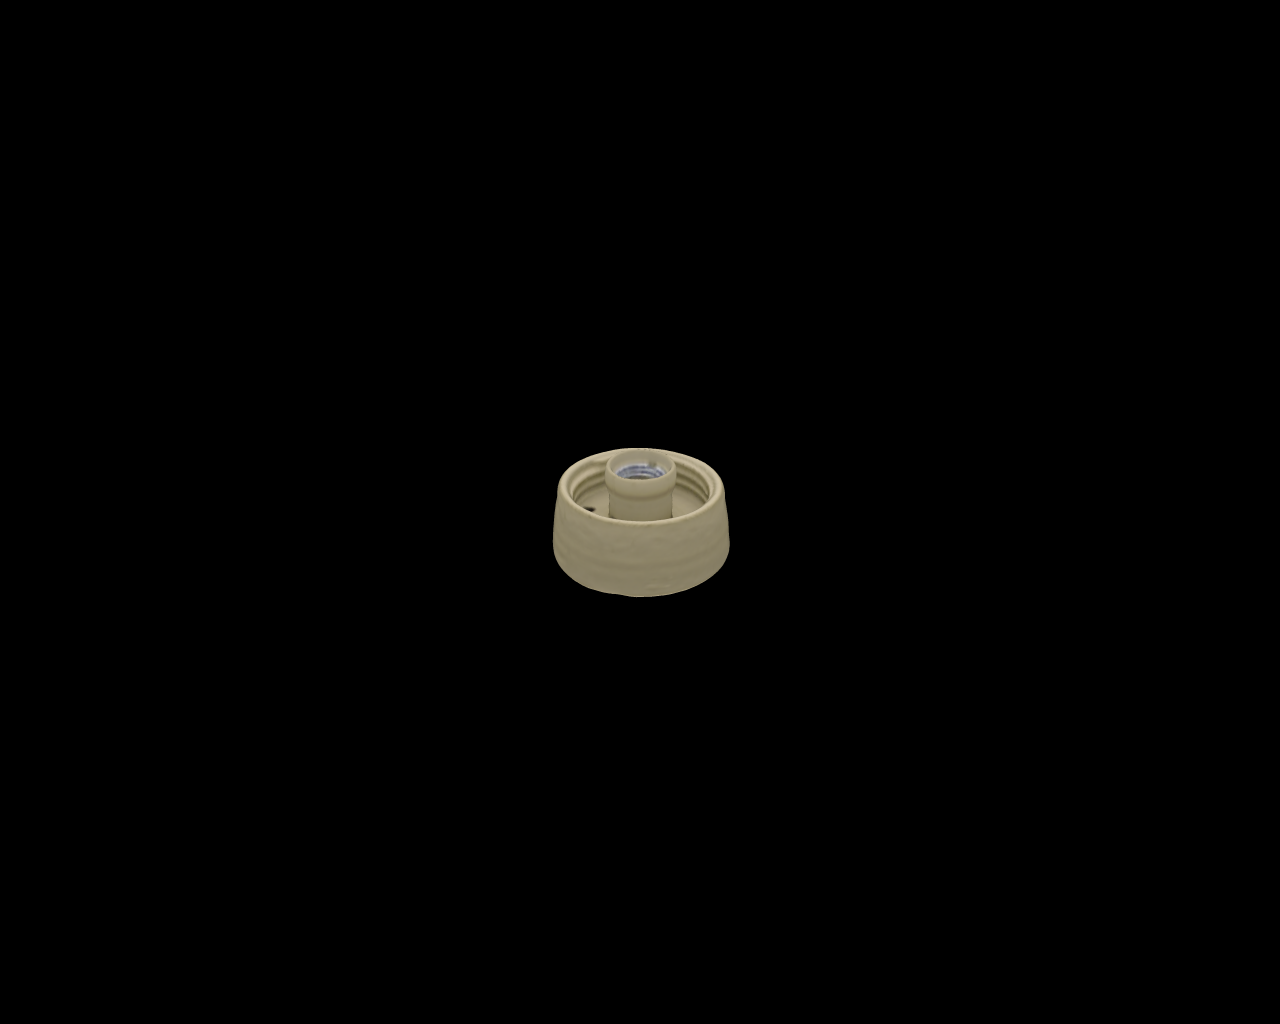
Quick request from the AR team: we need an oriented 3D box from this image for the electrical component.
[{"bbox_3d":[0.001,-0.003,0.650,0.108,0.060,0.108,0,30,0],"label":"electrical component"}]
